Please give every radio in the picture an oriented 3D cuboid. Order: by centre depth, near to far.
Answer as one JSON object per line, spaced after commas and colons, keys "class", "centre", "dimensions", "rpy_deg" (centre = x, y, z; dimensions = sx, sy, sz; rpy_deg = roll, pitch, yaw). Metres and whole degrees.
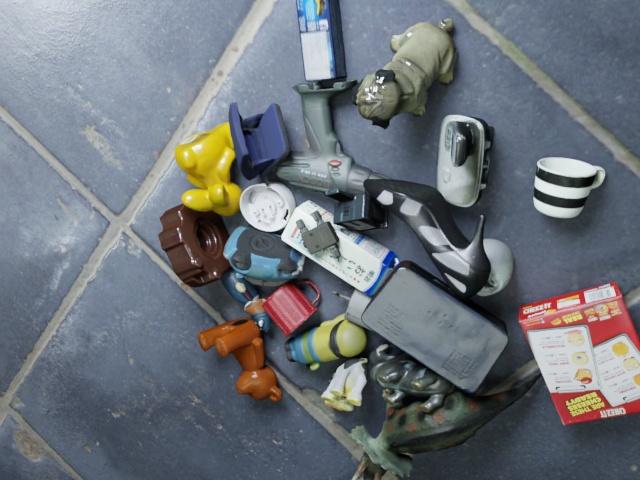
{"class": "radio", "centre": [0.199, 0.143, 0.923], "dimensions": [0.230, 0.073, 0.131], "rpy_deg": [33, 105, 6]}

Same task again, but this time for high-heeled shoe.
{"class": "high-heeled shoe", "centre": [0.168, -0.007, 0.885], "dimensions": [0.249, 0.086, 0.145], "rpy_deg": [26, 119, 33]}

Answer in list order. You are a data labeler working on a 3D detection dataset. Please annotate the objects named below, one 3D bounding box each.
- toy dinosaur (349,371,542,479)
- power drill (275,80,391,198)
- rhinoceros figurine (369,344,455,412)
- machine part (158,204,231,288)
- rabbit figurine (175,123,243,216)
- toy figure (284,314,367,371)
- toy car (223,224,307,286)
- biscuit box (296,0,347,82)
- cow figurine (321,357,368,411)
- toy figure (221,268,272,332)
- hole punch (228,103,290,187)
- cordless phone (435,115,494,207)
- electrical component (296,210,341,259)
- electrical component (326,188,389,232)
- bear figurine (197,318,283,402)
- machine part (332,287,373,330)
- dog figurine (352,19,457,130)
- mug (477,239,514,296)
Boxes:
{"class": "toy dinosaur", "centre": [0.212, 0.340, 0.997], "dimensions": [0.405, 0.192, 0.131], "rpy_deg": [-33, 97, 28]}
{"class": "power drill", "centre": [0.031, -0.178, 0.952], "dimensions": [0.232, 0.086, 0.207], "rpy_deg": [5, 117, 19]}
{"class": "rhinoceros figurine", "centre": [0.161, 0.249, 1.010], "dimensions": [0.190, 0.112, 0.073], "rpy_deg": [4, 126, 51]}
{"class": "machine part", "centre": [-0.239, 0.003, 1.064], "dimensions": [0.056, 0.179, 0.179], "rpy_deg": [-21, 100, 22]}
{"class": "rabbit figurine", "centre": [-0.196, -0.117, 1.028], "dimensions": [0.122, 0.162, 0.173], "rpy_deg": [-14, 121, 12]}
{"class": "toy figure", "centre": [0.012, 0.212, 1.085], "dimensions": [0.180, 0.089, 0.082], "rpy_deg": [-17, 109, 23]}
{"class": "toy car", "centre": [-0.106, 0.041, 1.071], "dimensions": [0.162, 0.109, 0.102], "rpy_deg": [13, 136, 4]}
{"class": "biscuit box", "centre": [-0.001, -0.371, 0.897], "dimensions": [0.059, 0.063, 0.202], "rpy_deg": [1, 108, 21]}
{"class": "cow figurine", "centre": [0.052, 0.291, 1.094], "dimensions": [0.068, 0.098, 0.167], "rpy_deg": [25, 153, 1]}
{"class": "toy figure", "centre": [-0.147, 0.122, 1.128], "dimensions": [0.058, 0.064, 0.154], "rpy_deg": [-39, 91, 19]}
{"class": "hole punch", "centre": [-0.124, -0.175, 0.960], "dimensions": [0.116, 0.092, 0.142], "rpy_deg": [-39, 64, 54]}
{"class": "cordless phone", "centre": [0.221, -0.114, 0.836], "dimensions": [0.089, 0.184, 0.146], "rpy_deg": [6, 110, 14]}
{"class": "electrical component", "centre": [-0.002, -0.003, 0.965], "dimensions": [0.063, 0.021, 0.094], "rpy_deg": [-27, 95, 22]}
{"class": "electrical component", "centre": [0.060, -0.052, 0.948], "dimensions": [0.075, 0.119, 0.047], "rpy_deg": [-8, 72, 40]}
{"class": "bear figurine", "centre": [-0.166, 0.272, 1.158], "dimensions": [0.120, 0.132, 0.195], "rpy_deg": [4, 108, 50]}
{"class": "machine part", "centre": [0.137, 0.148, 1.021], "dimensions": [0.243, 0.079, 0.079], "rpy_deg": [21, 115, 13]}
{"class": "dog figurine", "centre": [0.135, -0.259, 0.814], "dimensions": [0.121, 0.190, 0.172], "rpy_deg": [26, 114, 11]}
{"class": "mug", "centre": [0.274, 0.054, 0.918], "dimensions": [0.110, 0.107, 0.080], "rpy_deg": [-17, 100, 23]}
